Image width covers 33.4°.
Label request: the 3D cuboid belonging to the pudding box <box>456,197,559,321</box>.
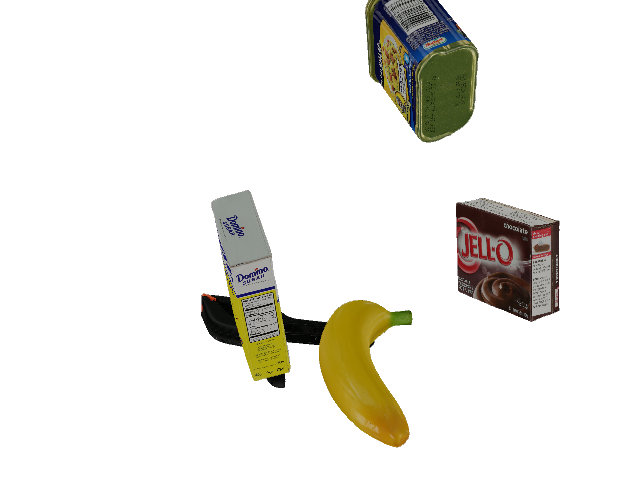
[{"bbox_3d":[0.171,0.015,0.985,0.039,0.090,0.114,-14,19,-29],"label":"pudding box"}]

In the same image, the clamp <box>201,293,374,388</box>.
[{"bbox_3d":[-0.066,0.106,1.213,0.210,0.036,0.164,16,22,30],"label":"clamp"}]

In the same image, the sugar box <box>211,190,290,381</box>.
[{"bbox_3d":[-0.067,0.047,1.034,0.048,0.093,0.176,-16,-43,-5],"label":"sugar box"}]

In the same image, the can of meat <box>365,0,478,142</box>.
[{"bbox_3d":[0.080,-0.140,0.838,0.057,0.084,0.102,-22,-35,-11],"label":"can of meat"}]

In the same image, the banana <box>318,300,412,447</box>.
[{"bbox_3d":[0.032,0.086,0.782,0.069,0.037,0.197,2,23,5],"label":"banana"}]
